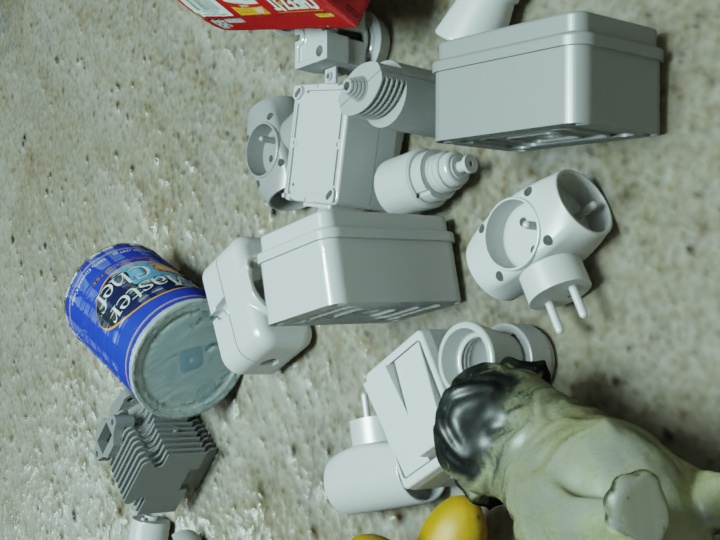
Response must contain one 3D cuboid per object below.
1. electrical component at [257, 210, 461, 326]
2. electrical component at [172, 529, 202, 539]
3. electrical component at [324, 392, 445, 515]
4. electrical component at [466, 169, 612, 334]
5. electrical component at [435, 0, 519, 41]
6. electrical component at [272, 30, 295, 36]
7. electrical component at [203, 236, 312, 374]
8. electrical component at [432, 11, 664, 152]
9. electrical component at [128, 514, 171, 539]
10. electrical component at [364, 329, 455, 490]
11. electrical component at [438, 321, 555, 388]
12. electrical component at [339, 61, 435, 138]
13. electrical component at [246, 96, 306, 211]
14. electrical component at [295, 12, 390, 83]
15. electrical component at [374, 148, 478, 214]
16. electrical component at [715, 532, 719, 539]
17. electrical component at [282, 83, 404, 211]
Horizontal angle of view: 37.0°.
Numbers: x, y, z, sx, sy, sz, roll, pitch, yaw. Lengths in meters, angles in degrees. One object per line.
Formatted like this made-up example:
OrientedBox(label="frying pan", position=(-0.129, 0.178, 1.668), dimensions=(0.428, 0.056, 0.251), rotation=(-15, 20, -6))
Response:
OrientedBox(label="electrical component", position=(0.000, 0.000, 0.685), dimensions=(0.078, 0.113, 0.057), rotation=(-20, 75, 48))
OrientedBox(label="electrical component", position=(-0.140, 0.243, 0.892), dimensions=(0.046, 0.040, 0.040), rotation=(40, 117, 52))
OrientedBox(label="electrical component", position=(0.014, 0.118, 0.712), dimensions=(0.077, 0.043, 0.079), rotation=(-23, 69, 48))
OrientedBox(label="electrical component", position=(0.106, -0.003, 0.610), dimensions=(0.077, 0.044, 0.079), rotation=(-41, 57, 41))
OrientedBox(label="electrical component", position=(0.080, -0.167, 0.662), dimensions=(0.044, 0.044, 0.065), rotation=(41, 113, 44))
OrientedBox(label="electrical component", position=(-0.068, -0.211, 0.842), dimensions=(0.055, 0.045, 0.045), rotation=(34, 113, 47))
OrientedBox(label="electrical component", position=(-0.077, 0.025, 0.822), dimensions=(0.059, 0.054, 0.095), rotation=(-40, 57, 41))
OrientedBox(label="electrical component", position=(0.103, -0.101, 0.598), dimensions=(0.113, 0.078, 0.057), rotation=(0, 89, 51))
OrientedBox(label="electrical component", position=(-0.189, 0.249, 0.949), dimensions=(0.044, 0.044, 0.065), rotation=(6, 86, 51))
OrientedBox(label="electrical component", position=(0.046, 0.079, 0.662), dimensions=(0.062, 0.061, 0.096), rotation=(-44, 55, 39))
OrientedBox(label="electrical component", position=(0.080, 0.053, 0.628), dimensions=(0.045, 0.055, 0.045), rotation=(-6, 82, 50))
OrientedBox(label="electrical component", position=(0.023, -0.112, 0.693), dimensions=(0.043, 0.081, 0.043), rotation=(-7, 81, 50))
OrientedBox(label="electrical component", position=(-0.046, -0.096, 0.804), dimensions=(0.079, 0.044, 0.077), rotation=(-36, 60, 43))
OrientedBox(label="electrical component", position=(-0.013, -0.162, 0.761), dimensions=(0.048, 0.055, 0.066), rotation=(-6, 82, 50))
OrientedBox(label="electrical component", position=(0.044, -0.059, 0.694), dimensions=(0.078, 0.040, 0.040), rotation=(-15, 75, 49))
OrientedBox(label="electrical component", position=(0.147, 0.154, 0.548), dimensions=(0.081, 0.042, 0.063), rotation=(-21, 69, 48))
OrientedBox(label="electrical component", position=(-0.009, -0.077, 0.744), dimensions=(0.062, 0.061, 0.096), rotation=(10, 94, 51))
